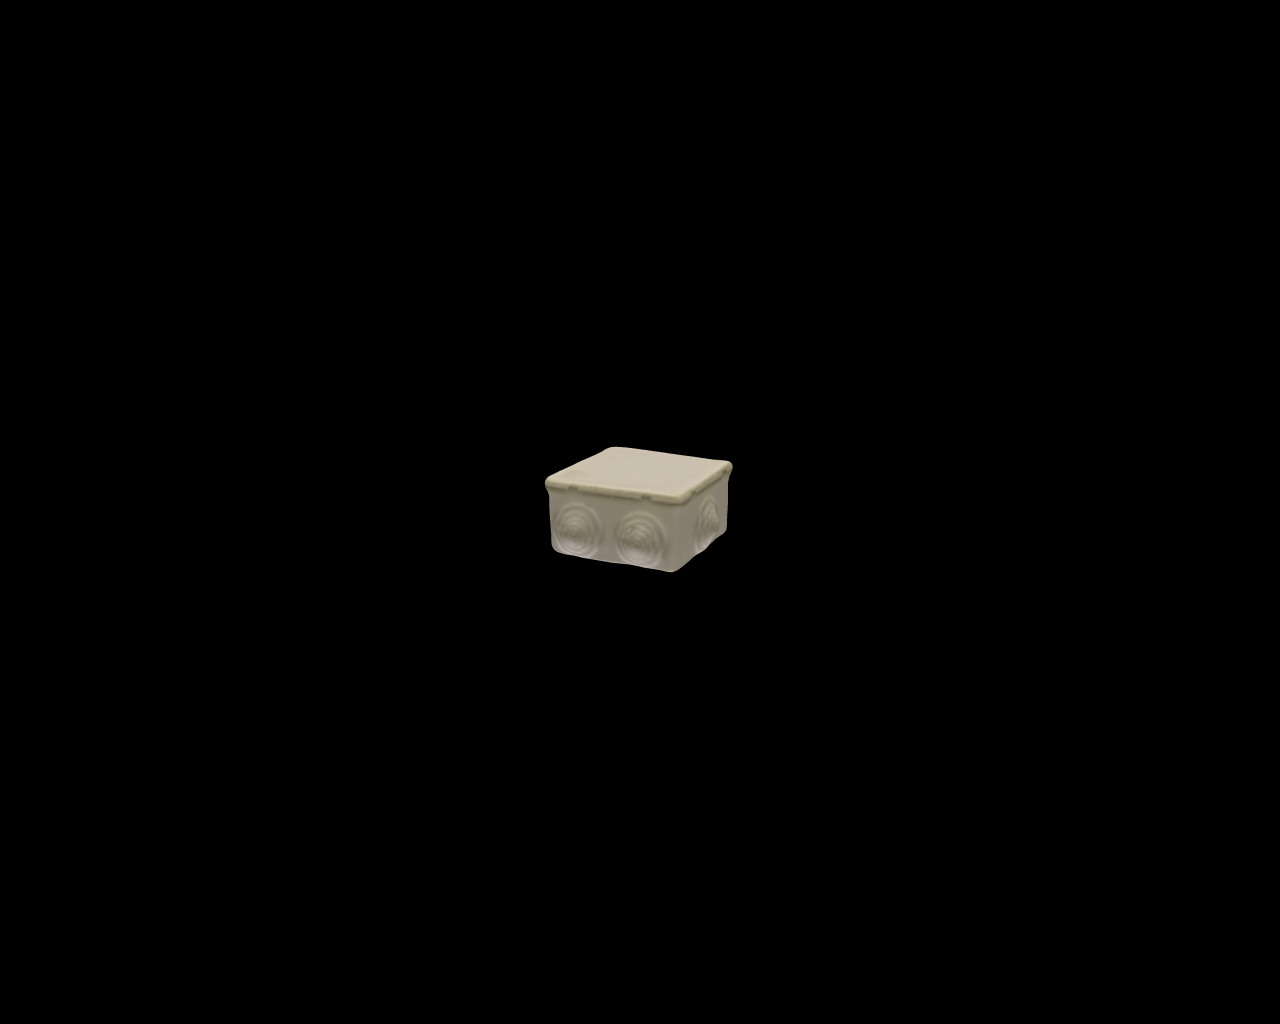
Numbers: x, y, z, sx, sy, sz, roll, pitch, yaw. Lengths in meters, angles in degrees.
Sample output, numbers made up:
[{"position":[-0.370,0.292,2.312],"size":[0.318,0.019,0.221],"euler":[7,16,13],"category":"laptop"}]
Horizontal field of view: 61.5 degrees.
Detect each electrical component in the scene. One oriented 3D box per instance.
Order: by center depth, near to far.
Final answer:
[{"position":[0.001,-0.003,0.650],"size":[0.100,0.048,0.100],"euler":[8,20,24],"category":"electrical component"}]
